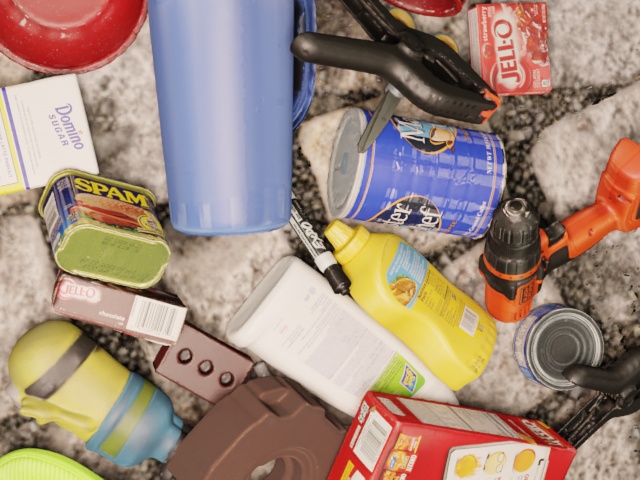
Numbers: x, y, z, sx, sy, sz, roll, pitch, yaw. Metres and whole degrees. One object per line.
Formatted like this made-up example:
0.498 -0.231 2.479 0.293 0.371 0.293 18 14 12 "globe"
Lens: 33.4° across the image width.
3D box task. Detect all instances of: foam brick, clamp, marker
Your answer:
-0.108 0.114 0.979 0.078 0.051 0.053 30 86 -13 "foam brick"
0.066 -0.159 0.937 0.210 0.164 0.036 33 129 -10 "clamp"
0.288 0.159 1.062 0.171 0.039 0.120 -9 131 -33 "clamp"
-0.006 0.001 0.982 0.020 0.020 0.121 -29 66 -10 "marker"

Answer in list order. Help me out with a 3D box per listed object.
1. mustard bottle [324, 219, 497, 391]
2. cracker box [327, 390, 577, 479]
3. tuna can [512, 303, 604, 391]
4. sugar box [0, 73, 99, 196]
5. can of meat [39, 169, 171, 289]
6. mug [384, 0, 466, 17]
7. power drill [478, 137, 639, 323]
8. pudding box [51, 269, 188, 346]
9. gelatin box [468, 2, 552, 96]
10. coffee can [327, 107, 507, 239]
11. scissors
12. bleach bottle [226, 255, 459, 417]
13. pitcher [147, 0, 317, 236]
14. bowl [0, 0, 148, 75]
0.080 0.049 1.001 0.191 0.058 0.096 42 39 -11 "mustard bottle"
0.110 0.235 0.985 0.213 0.072 0.164 14 105 -30 "cracker box"
0.239 0.107 1.068 0.086 0.034 0.086 -1 93 -12 "tuna can"
-0.290 -0.083 0.931 0.176 0.048 0.093 -13 96 -16 "sugar box"
-0.185 -0.008 0.921 0.101 0.084 0.057 15 118 -31 "can of meat"
0.106 -0.260 0.997 0.117 0.093 0.081 25 81 -44 "mug"
0.231 -0.017 1.001 0.187 0.184 0.057 -32 61 -13 "power drill"
-0.179 0.055 0.941 0.113 0.090 0.039 19 91 -14 "pudding box"
0.185 -0.185 1.041 0.073 0.030 0.089 -5 94 -12 "gelatin box"
0.088 -0.061 0.989 0.140 0.103 0.103 9 91 -14 "coffee can"
0.060 -0.154 0.972 0.096 0.016 0.201 47 48 4 "scissors"
0.038 0.127 1.009 0.250 0.068 0.102 40 84 -14 "bleach bottle"
-0.075 -0.130 0.943 0.149 0.145 0.243 -2 97 0 "pitcher"
-0.227 -0.227 0.932 0.162 0.055 0.162 -1 93 -13 "bowl"
